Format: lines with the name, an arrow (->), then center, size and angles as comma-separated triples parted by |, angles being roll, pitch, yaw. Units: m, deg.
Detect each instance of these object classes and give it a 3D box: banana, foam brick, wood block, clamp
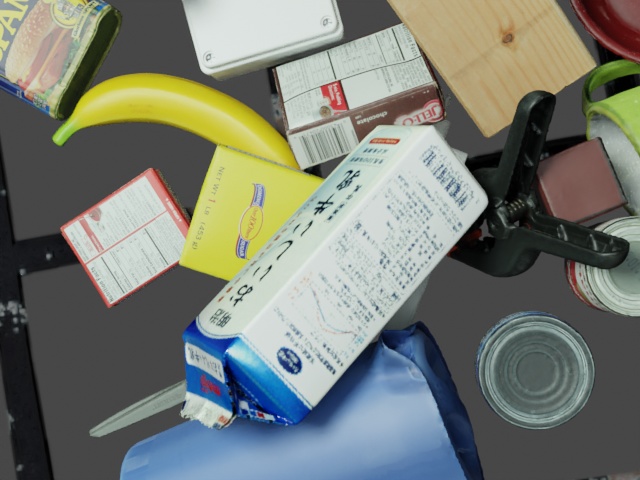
banana -> -0.100, -0.087, 0.812 | 0.198, 0.037, 0.070 | 12, 98, 4
foam brick -> 0.180, -0.037, 0.761 | 0.053, 0.078, 0.051 | -23, 87, 3
wood block -> 0.088, -0.184, 0.723 | 0.091, 0.090, 0.206 | -34, 110, 14
clamp -> 0.130, -0.029, 0.724 | 0.039, 0.172, 0.120 | -15, 89, -28

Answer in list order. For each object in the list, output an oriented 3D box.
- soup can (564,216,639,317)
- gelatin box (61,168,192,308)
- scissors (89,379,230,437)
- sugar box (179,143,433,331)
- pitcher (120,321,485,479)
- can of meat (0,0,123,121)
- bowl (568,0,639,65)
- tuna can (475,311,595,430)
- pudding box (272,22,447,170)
soup can -> 0.211, 0.019, 0.745 | 0.068, 0.102, 0.068 | 0, 89, 6
gelatin box -> -0.143, -0.001, 0.820 | 0.089, 0.030, 0.073 | -33, 88, 5
scissors -> -0.073, 0.121, 0.818 | 0.202, 0.016, 0.096 | -41, 85, 4
sugar box -> -0.005, 0.001, 0.779 | 0.176, 0.048, 0.093 | 18, 96, -4
pitcher -> -0.008, 0.167, 0.759 | 0.243, 0.145, 0.149 | -21, 80, 12
can of meat -> -0.212, -0.152, 0.816 | 0.084, 0.057, 0.102 | 29, 93, 3
bowl -> 0.250, -0.195, 0.763 | 0.162, 0.055, 0.162 | 0, 87, 6
tuna can -> 0.157, 0.096, 0.784 | 0.086, 0.033, 0.086 | 0, 90, 6
pudding box -> 0.027, -0.107, 0.774 | 0.113, 0.090, 0.039 | -17, 131, 4
